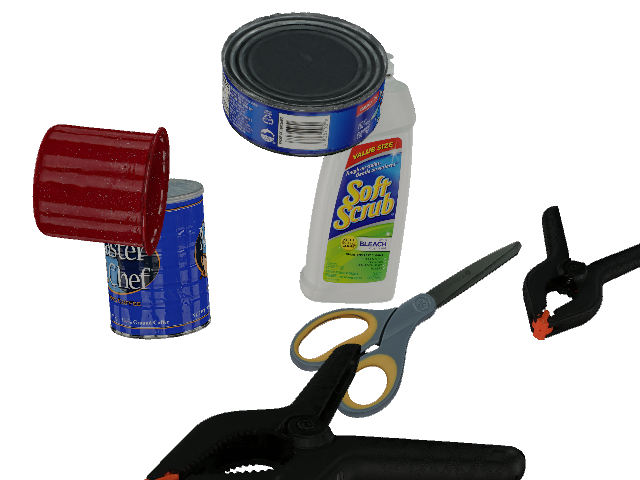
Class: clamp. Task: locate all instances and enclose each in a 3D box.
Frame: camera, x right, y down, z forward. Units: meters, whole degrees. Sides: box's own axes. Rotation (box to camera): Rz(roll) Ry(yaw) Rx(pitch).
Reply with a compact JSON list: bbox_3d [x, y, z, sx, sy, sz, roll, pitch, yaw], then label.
[{"bbox_3d":[0.252,0.030,1.101,0.120,0.039,0.171,27,50,31],"label":"clamp"},{"bbox_3d":[-0.011,0.116,0.619,0.209,0.036,0.165,-9,24,-28],"label":"clamp"}]

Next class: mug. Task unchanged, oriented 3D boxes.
[{"bbox_3d":[-0.156,-0.042,0.780,0.081,0.093,0.117,6,14,1],"label":"mug"}]

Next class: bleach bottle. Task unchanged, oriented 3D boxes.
[{"bbox_3d":[0.038,-0.062,1.060,0.102,0.251,0.068,1,24,-7],"label":"bleach bottle"}]

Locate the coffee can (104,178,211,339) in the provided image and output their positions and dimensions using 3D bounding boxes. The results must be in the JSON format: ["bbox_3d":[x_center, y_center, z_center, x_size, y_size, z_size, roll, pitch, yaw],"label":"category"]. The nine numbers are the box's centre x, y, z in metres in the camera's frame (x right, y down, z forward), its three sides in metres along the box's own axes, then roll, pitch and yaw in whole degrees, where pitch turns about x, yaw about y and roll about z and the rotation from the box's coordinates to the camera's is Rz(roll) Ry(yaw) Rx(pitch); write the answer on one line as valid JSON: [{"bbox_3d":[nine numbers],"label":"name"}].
[{"bbox_3d":[-0.164,0.016,1.068,0.103,0.140,0.103,-2,14,0],"label":"coffee can"}]

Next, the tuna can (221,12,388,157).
[{"bbox_3d":[-0.009,-0.082,0.556,0.086,0.034,0.086,3,44,-3],"label":"tuna can"}]

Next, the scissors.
[{"bbox_3d":[0.077,0.070,0.811,0.201,0.096,0.016,-17,-27,-7],"label":"scissors"}]
